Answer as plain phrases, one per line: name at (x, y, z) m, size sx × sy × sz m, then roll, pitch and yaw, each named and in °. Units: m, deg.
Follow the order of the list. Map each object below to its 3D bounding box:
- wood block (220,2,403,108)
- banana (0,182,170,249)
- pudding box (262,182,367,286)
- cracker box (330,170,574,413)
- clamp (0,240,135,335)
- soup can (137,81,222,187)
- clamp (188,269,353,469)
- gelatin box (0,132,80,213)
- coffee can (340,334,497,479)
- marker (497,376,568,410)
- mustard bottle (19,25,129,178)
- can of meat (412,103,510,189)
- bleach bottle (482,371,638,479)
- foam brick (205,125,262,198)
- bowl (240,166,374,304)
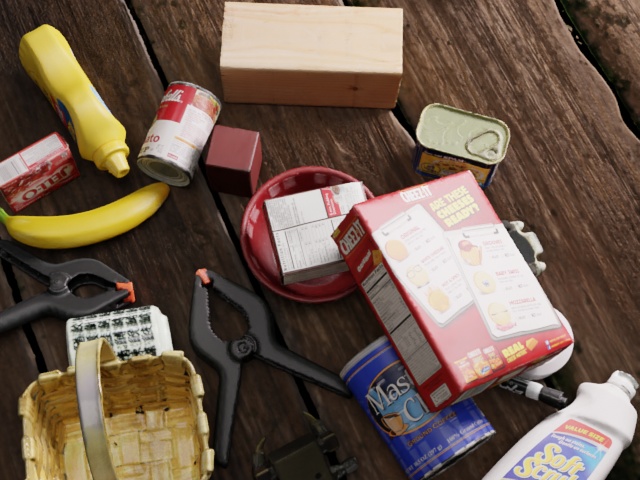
wood block at (-0.010, -0.216, 1.255) m, size 0.206 × 0.091 × 0.090 m, roll 2°, pitch 70°, yaw -1°
banana at (-0.262, -0.025, 1.195) m, size 0.197 × 0.037 × 0.069 m, roll -8°, pitch 63°, yaw -12°
pudding box at (0.002, -0.008, 1.143) m, size 0.113 × 0.039 × 0.090 m, roll -13°, pitch 71°, yaw -4°
cracker box at (0.132, 0.049, 1.081) m, size 0.163 × 0.072 × 0.214 m, roll -17°, pitch 69°, yaw -34°
clamp at (-0.292, 0.047, 1.177) m, size 0.171 × 0.039 × 0.120 m, roll -4°, pitch 63°, yaw -9°
soup can at (-0.162, -0.121, 1.228) m, size 0.068 × 0.068 × 0.102 m, roll 17°, pitch 70°, yaw 5°
clamp at (-0.088, 0.129, 1.150) m, size 0.164 × 0.036 × 0.210 m, roll -34°, pitch 77°, yaw -14°
gelatin box at (-0.320, -0.076, 1.204) m, size 0.089 × 0.073 × 0.030 m, roll -32°, pitch 73°, yaw -13°
coffee can at (0.100, 0.169, 1.103) m, size 0.102 × 0.103 × 0.140 m, roll -31°, pitch 73°, yaw -12°
marker at (0.205, 0.152, 1.133) m, size 0.121 × 0.020 × 0.020 m, roll 18°, pitch 68°, yaw 30°
mustard bottle at (-0.273, -0.149, 1.221) m, size 0.058 × 0.096 × 0.192 m, roll -31°, pitch 73°, yaw -14°
can of meat at (0.157, -0.103, 1.218) m, size 0.102 × 0.084 × 0.057 m, roll 16°, pitch 69°, yaw 5°
bleach bottle at (0.241, 0.230, 1.105) m, size 0.103 × 0.068 × 0.250 m, roll 37°, pitch 69°, yaw 18°
foam brick at (-0.097, -0.089, 1.212) m, size 0.053 × 0.078 × 0.051 m, roll 11°, pitch 71°, yaw 3°
bowl at (-0.008, 0.001, 1.190) m, size 0.162 × 0.055 × 0.162 m, roll 0°, pitch 69°, yaw -1°
